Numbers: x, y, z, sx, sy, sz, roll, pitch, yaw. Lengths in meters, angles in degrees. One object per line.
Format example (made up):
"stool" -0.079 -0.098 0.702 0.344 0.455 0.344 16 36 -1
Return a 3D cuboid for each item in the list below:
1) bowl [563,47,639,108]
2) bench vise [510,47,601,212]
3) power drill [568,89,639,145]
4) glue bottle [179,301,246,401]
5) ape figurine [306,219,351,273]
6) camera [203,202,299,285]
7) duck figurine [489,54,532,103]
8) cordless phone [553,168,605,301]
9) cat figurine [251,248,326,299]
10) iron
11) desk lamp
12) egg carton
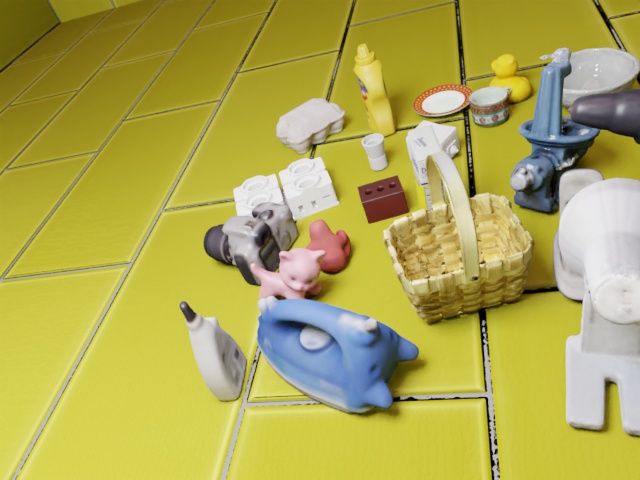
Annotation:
"bowl" 0.510 -0.292 1.083 0.167 0.075 0.167 -12 39 11
"bench vise" 0.362 -0.164 0.880 0.121 0.220 0.207 3 44 27
"power drill" 0.465 -0.115 0.784 0.229 0.209 0.075 -4 41 20
"glue bottle" -0.151 0.143 0.785 0.037 0.173 0.078 -9 40 15
"ape figurine" 0.009 0.003 0.945 0.077 0.092 0.076 -16 39 7
"camera" -0.132 -0.008 1.015 0.136 0.101 0.143 8 46 31
"duck figurine" 0.391 -0.339 1.184 0.077 0.086 0.104 -28 39 -8
"cordless phone" 0.370 -0.010 0.722 0.147 0.185 0.094 -4 41 20
"cat figurine" -0.048 0.054 0.890 0.127 0.118 0.067 -2 42 23
"iron" -0.008 0.127 0.765 0.257 0.142 0.119 10 48 33
"desk lamp" 0.325 0.068 0.626 0.117 0.214 0.203 -1 42 23
"egg carton" -0.022 -0.260 1.289 0.150 0.069 0.107 -35 40 -17
